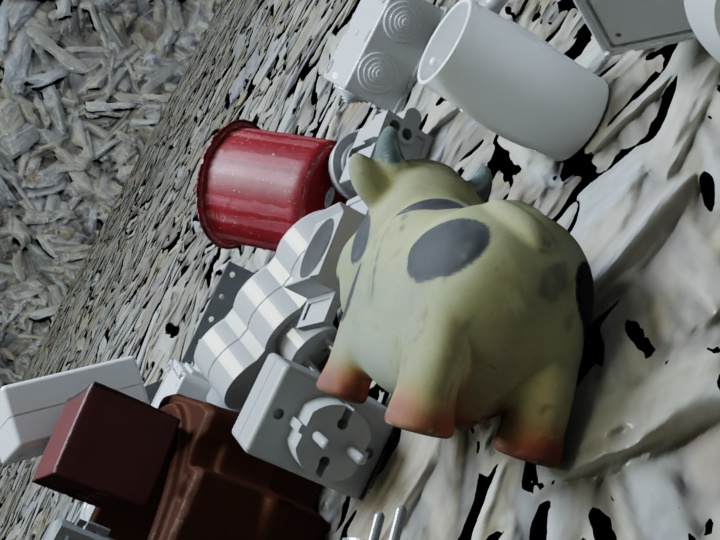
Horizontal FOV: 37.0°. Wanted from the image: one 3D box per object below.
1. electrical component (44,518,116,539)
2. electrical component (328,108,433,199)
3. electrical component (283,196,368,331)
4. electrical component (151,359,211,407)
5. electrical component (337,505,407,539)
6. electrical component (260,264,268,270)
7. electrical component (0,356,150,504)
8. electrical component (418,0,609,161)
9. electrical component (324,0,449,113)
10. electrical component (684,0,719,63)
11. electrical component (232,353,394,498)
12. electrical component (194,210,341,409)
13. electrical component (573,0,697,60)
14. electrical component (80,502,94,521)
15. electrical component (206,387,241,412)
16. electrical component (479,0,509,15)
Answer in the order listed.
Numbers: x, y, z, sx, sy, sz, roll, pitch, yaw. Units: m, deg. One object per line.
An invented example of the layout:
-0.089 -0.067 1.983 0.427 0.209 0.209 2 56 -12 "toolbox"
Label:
-0.145 0.160 0.533 0.081 0.042 0.064 -60 15 8 "electrical component"
0.011 -0.069 0.692 0.055 0.048 0.066 -12 54 58 "electrical component"
0.000 0.000 0.592 0.042 0.064 0.081 -19 47 66 "electrical component"
-0.121 0.111 0.782 0.096 0.061 0.062 -64 17 -2 "electrical component"
0.003 0.130 0.426 0.083 0.047 0.075 -35 33 56 "electrical component"
-0.057 0.028 0.744 0.045 0.045 0.055 -44 26 47 "electrical component"
-0.169 0.102 0.647 0.047 0.083 0.075 -38 69 54 "electrical component"
0.069 -0.094 0.508 0.043 0.077 0.079 -57 18 20 "electrical component"
0.017 -0.168 0.812 0.099 0.048 0.099 -62 19 8 "electrical component"
0.137 -0.087 0.303 0.080 0.080 0.051 -27 34 62 "electrical component"
-0.018 0.080 0.525 0.047 0.066 0.077 -64 18 -2 "electrical component"
-0.038 0.037 0.664 0.138 0.052 0.073 -50 62 16 "electrical component"
0.115 -0.130 0.414 0.062 0.096 0.061 -6 55 35 "electrical component"
-0.173 0.169 0.851 0.095 0.059 0.054 -64 17 -1 "electrical component"
-0.085 0.095 0.733 0.062 0.043 0.043 -60 18 14 "electrical component"
0.069 -0.146 0.652 0.061 0.035 0.035 -50 22 30 "electrical component"
